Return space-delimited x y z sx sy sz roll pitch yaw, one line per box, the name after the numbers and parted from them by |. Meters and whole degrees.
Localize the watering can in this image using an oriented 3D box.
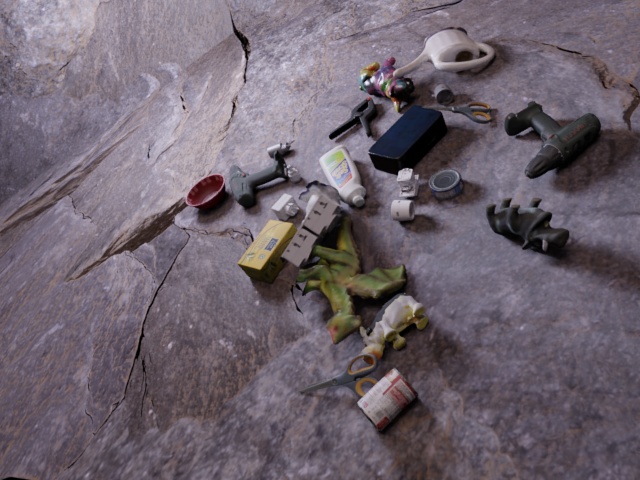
0.402 -0.624 1.728 0.347 0.101 0.230 -8 43 1 | watering can

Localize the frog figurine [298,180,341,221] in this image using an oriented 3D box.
0.004 -0.073 1.449 0.123 0.161 0.136 4 -22 -44 | frog figurine

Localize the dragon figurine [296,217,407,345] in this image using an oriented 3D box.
0.091 0.078 1.244 0.243 0.119 0.419 13 44 20 | dragon figurine
